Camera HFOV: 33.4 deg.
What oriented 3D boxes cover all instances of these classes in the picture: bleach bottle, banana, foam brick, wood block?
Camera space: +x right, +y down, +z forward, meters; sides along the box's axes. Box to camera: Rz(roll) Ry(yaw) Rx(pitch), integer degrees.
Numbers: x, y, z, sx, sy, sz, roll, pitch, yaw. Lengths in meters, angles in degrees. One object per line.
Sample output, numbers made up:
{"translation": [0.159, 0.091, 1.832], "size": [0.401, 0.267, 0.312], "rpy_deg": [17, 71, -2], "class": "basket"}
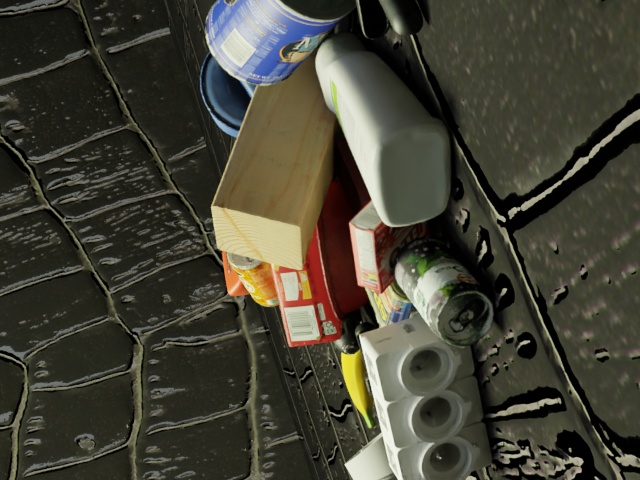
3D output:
{"translation": [0.043, -0.122, 0.951], "size": [0.251, 0.068, 0.102], "rpy_deg": [-114, 12, -49], "class": "bleach bottle"}
{"translation": [0.058, 0.182, 1.523], "size": [0.070, 0.037, 0.198], "rpy_deg": [43, 153, 42], "class": "banana"}
{"translation": [0.050, -0.062, 1.048], "size": [0.053, 0.051, 0.078], "rpy_deg": [91, 160, -61], "class": "foam brick"}
{"translation": [-0.033, -0.087, 1.068], "size": [0.091, 0.090, 0.206], "rpy_deg": [90, -165, -61], "class": "wood block"}

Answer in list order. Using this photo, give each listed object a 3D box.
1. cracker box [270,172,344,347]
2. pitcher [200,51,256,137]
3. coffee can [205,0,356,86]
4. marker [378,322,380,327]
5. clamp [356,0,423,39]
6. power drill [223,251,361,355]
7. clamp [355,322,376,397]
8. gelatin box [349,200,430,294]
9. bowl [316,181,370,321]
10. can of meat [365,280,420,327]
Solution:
{"translation": [-0.008, 0.002, 1.273], "size": [0.213, 0.072, 0.164], "rpy_deg": [-76, -23, -64], "class": "cracker box"}
{"translation": [-0.097, -0.192, 1.473], "size": [0.145, 0.149, 0.243], "rpy_deg": [36, 177, -5], "class": "pitcher"}
{"translation": [-0.035, -0.217, 0.982], "size": [0.141, 0.102, 0.103], "rpy_deg": [-35, 71, 60], "class": "coffee can"}
{"translation": [0.084, 0.114, 1.277], "size": [0.020, 0.020, 0.121], "rpy_deg": [138, 115, -80], "class": "marker"}
{"translation": [0.034, -0.238, 0.866], "size": [0.120, 0.039, 0.171], "rpy_deg": [175, 75, -76], "class": "clamp"}
{"translation": [-0.032, 0.063, 1.402], "size": [0.057, 0.187, 0.184], "rpy_deg": [-53, 30, 26], "class": "power drill"}
{"translation": [0.072, 0.166, 1.317], "size": [0.210, 0.036, 0.164], "rpy_deg": [-110, 3, -84], "class": "clamp"}
{"translation": [0.065, -0.008, 0.955], "size": [0.030, 0.089, 0.073], "rpy_deg": [19, 136, 31], "class": "gelatin box"}
{"translation": [0.037, 0.005, 1.154], "size": [0.162, 0.055, 0.162], "rpy_deg": [-8, -90, -81], "class": "bowl"}
{"translation": [0.078, 0.031, 1.040], "size": [0.084, 0.057, 0.102], "rpy_deg": [97, 154, -63], "class": "can of meat"}
